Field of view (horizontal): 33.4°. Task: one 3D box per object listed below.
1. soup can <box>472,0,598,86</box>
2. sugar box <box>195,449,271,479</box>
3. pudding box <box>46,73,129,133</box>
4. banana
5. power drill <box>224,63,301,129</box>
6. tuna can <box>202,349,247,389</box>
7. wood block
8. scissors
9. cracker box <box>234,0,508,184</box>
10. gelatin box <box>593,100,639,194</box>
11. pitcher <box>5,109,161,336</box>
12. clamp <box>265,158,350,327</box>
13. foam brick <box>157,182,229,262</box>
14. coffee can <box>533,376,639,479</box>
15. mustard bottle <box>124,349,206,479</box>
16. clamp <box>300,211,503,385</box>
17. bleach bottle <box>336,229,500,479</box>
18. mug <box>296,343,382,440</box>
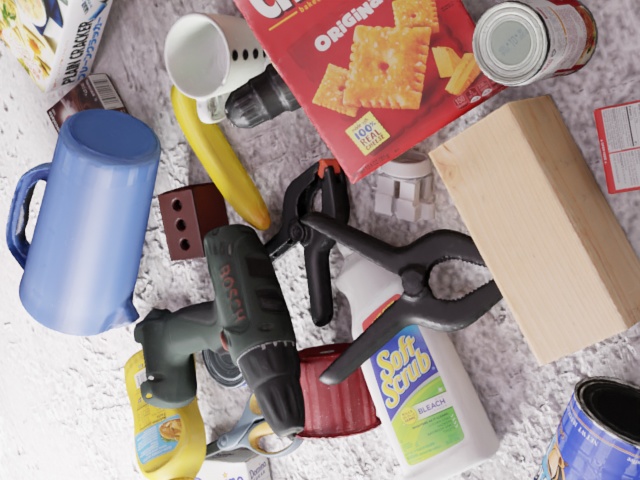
[{"bbox_3d":[0.177,-0.165,0.878,0.069,0.102,0.068,10,108,34],"label":"soup can"},{"bbox_3d":[-0.092,0.332,1.235,0.094,0.048,0.176,-8,98,37],"label":"sugar box"},{"bbox_3d":[-0.259,-0.125,1.244,0.090,0.039,0.113,-30,84,37],"label":"pudding box"},{"bbox_3d":[-0.111,-0.091,1.132,0.037,0.069,0.198,-32,88,0],"label":"banana"},{"bbox_3d":[-0.039,-0.217,1.008,0.184,0.057,0.188,-29,82,1],"label":"power drill"},{"bbox_3d":[-0.092,0.121,1.180,0.086,0.033,0.086,5,98,42],"label":"tuna can"},{"bbox_3d":[0.193,-0.010,0.914,0.091,0.090,0.206,-32,82,37],"label":"wood block"},{"bbox_3d":[-0.098,0.207,1.202,0.202,0.016,0.096,-10,68,36],"label":"scissors"},{"bbox_3d":[0.040,-0.182,0.917,0.164,0.072,0.213,-31,104,12],"label":"cracker box"},{"bbox_3d":[0.276,-0.081,0.874,0.089,0.030,0.073,-9,95,37],"label":"gelatin box"},{"bbox_3d":[-0.262,-0.025,1.189,0.145,0.149,0.243,-112,34,-46],"label":"pitcher"},{"bbox_3d":[-0.007,0.001,1.092,0.120,0.039,0.172,39,121,23],"label":"clamp"},{"bbox_3d":[-0.137,-0.021,1.173,0.053,0.051,0.078,-7,97,36],"label":"foam brick"},{"bbox_3d":[0.243,0.204,0.924,0.103,0.102,0.140,31,117,26],"label":"coffee can"},{"bbox_3d":[-0.172,0.215,1.212,0.096,0.058,0.191,-30,59,31],"label":"mustard bottle"},{"bbox_3d":[0.084,0.052,0.990,0.210,0.036,0.164,-2,84,12],"label":"clamp"},{"bbox_3d":[0.077,0.110,1.041,0.103,0.068,0.251,-29,82,20],"label":"bleach bottle"},{"bbox_3d":[0.006,0.152,1.097,0.117,0.093,0.081,-2,96,56],"label":"mug"}]
